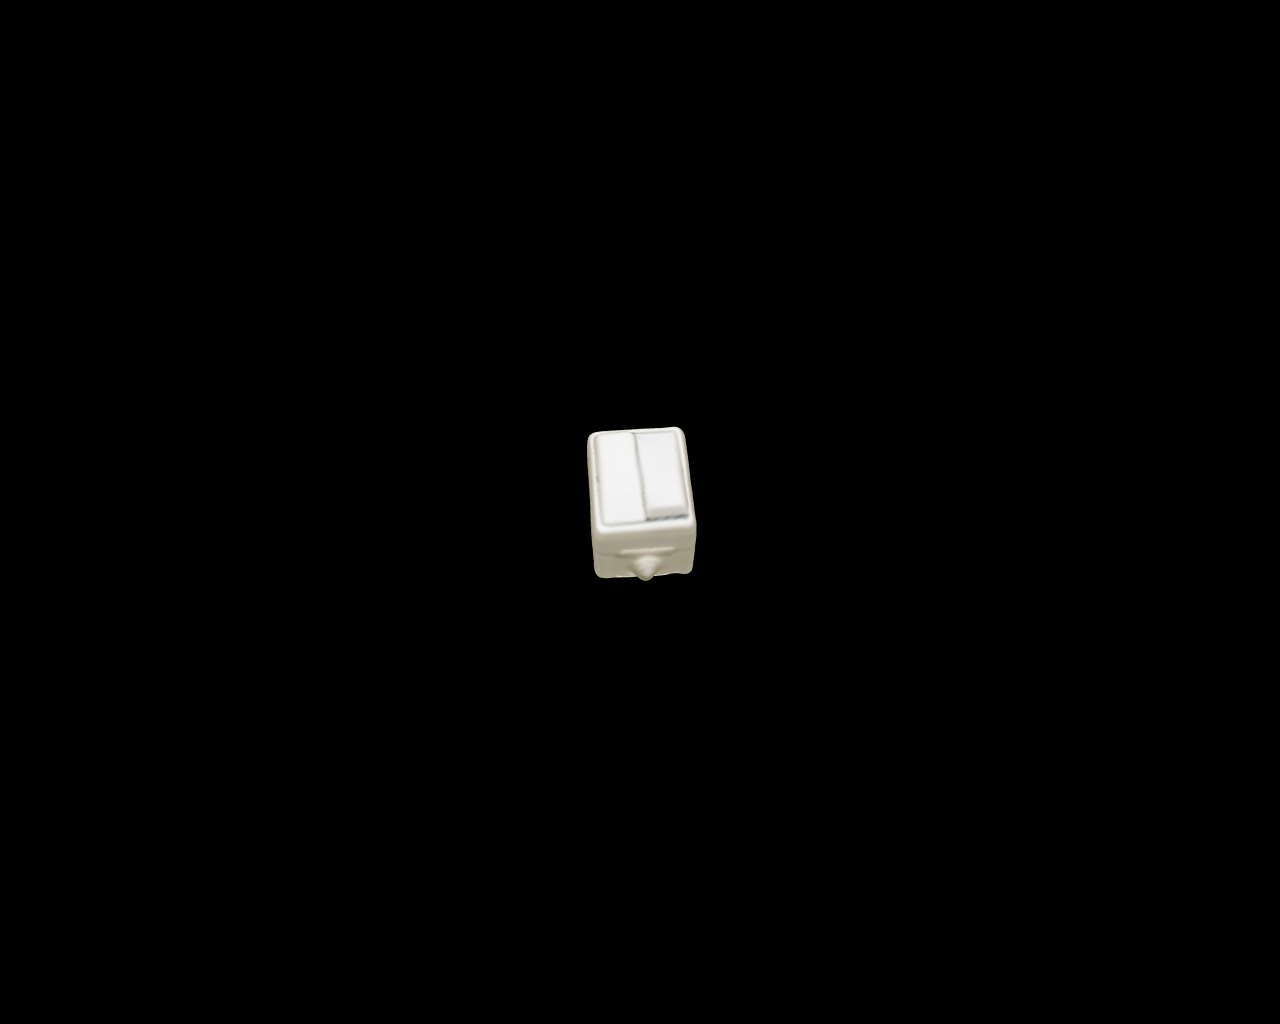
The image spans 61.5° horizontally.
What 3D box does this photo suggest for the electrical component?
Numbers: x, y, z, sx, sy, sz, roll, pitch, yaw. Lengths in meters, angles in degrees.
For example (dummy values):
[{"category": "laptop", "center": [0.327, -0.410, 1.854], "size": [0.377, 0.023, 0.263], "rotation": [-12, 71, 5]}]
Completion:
[{"category": "electrical component", "center": [0.001, -0.003, 0.650], "size": [0.062, 0.096, 0.061], "rotation": [-3, -36, -2]}]
